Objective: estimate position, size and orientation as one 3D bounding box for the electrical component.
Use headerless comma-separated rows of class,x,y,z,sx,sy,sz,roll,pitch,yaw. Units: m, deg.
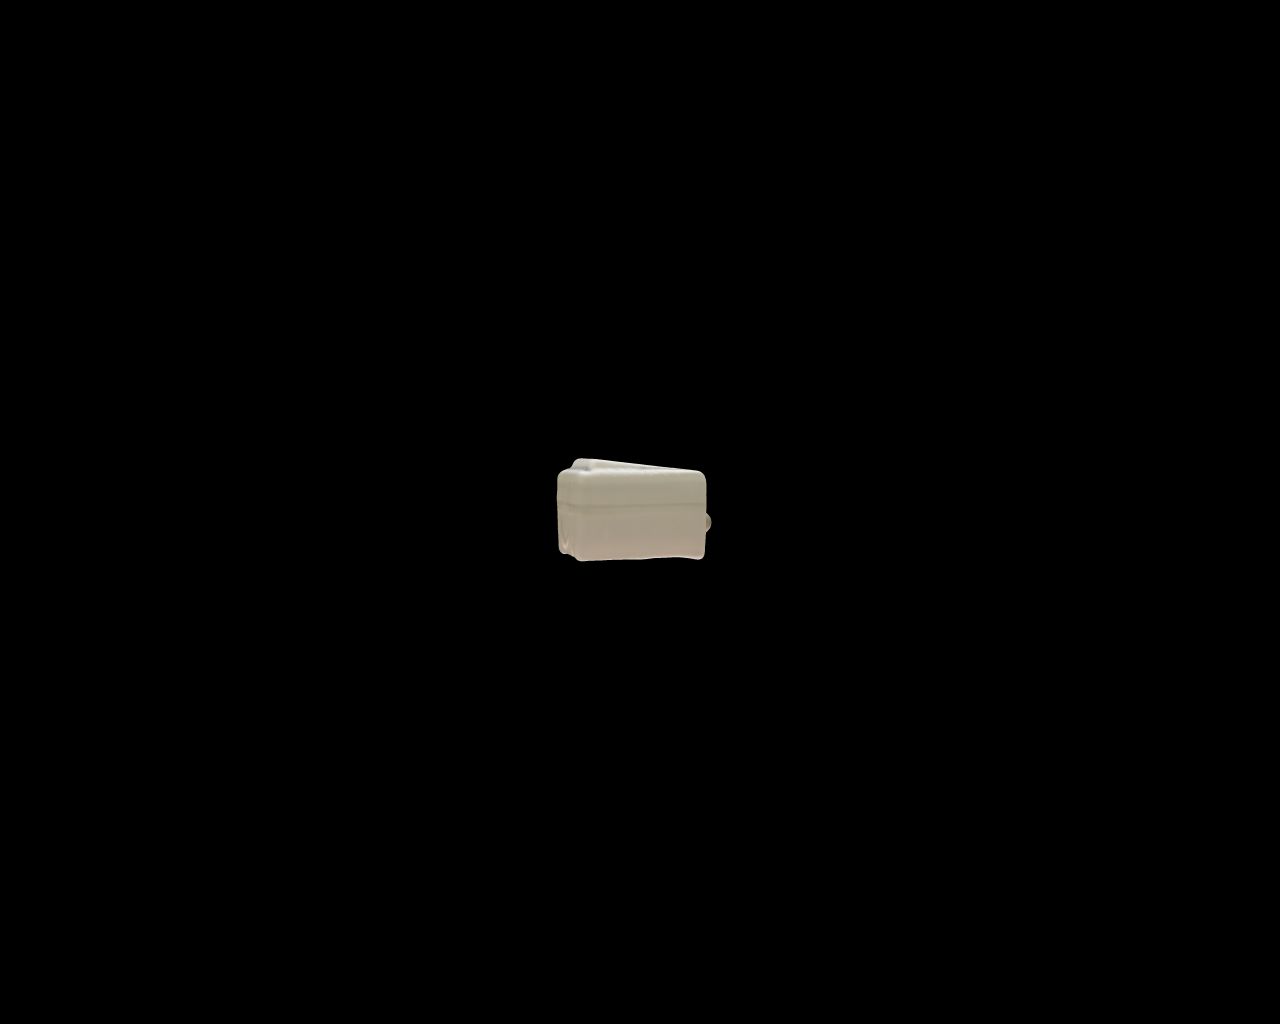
electrical component,0.001,-0.003,0.650,0.096,0.061,0.062,-1,4,-15
